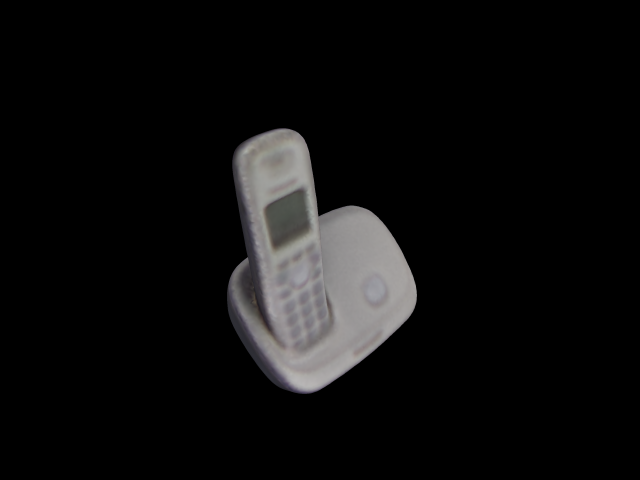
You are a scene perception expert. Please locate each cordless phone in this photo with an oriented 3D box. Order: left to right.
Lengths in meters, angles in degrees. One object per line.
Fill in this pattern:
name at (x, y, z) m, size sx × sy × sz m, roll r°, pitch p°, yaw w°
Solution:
cordless phone at (0.004, 0.001, 0.400) m, size 0.093 × 0.185 × 0.148 m, roll 29°, pitch 46°, yaw 33°
